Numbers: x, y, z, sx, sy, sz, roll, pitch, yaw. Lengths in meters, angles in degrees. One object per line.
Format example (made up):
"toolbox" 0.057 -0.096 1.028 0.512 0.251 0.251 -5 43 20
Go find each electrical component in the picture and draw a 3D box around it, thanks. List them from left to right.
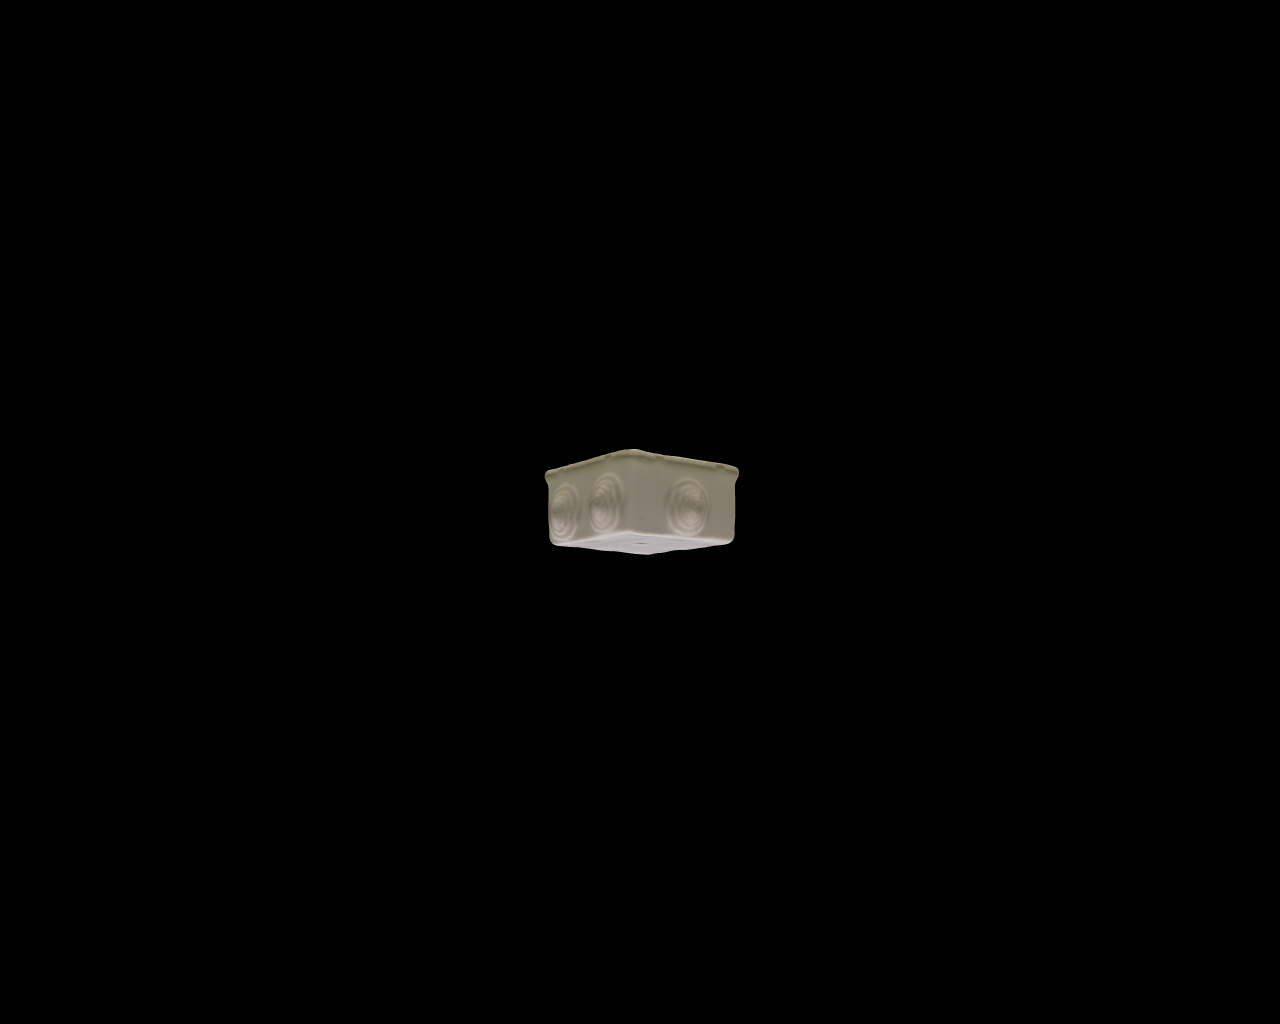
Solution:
"electrical component" 0.001 -0.003 0.650 0.100 0.048 0.099 7 -11 -39
